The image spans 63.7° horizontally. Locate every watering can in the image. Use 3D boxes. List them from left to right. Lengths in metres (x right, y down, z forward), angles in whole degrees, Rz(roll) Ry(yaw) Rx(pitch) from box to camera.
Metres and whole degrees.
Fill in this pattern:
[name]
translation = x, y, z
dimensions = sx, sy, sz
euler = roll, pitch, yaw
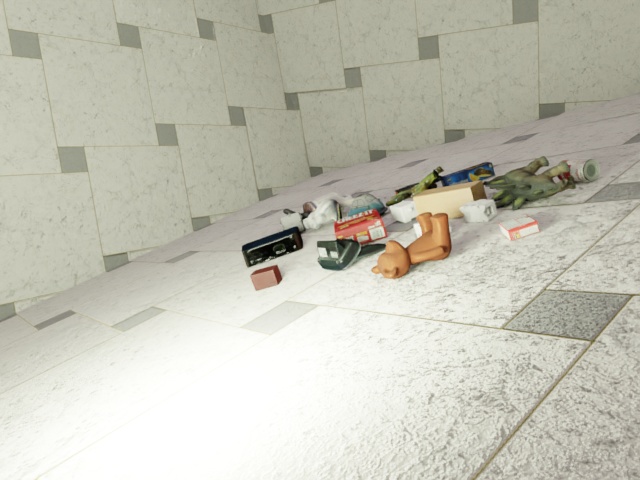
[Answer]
[watering can]
translation = 0.052, -0.153, 2.299
dimensions = 0.226, 0.103, 0.348
euler = -24, 12, -18

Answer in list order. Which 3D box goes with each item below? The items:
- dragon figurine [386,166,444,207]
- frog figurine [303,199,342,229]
[dragon figurine]
translation = 0.361, -0.169, 1.966
dimensions = 0.240, 0.122, 0.415
euler = -25, 2, 34
[frog figurine]
translation = 0.007, -0.108, 2.148
dimensions = 0.159, 0.120, 0.140
euler = -6, 32, 8
